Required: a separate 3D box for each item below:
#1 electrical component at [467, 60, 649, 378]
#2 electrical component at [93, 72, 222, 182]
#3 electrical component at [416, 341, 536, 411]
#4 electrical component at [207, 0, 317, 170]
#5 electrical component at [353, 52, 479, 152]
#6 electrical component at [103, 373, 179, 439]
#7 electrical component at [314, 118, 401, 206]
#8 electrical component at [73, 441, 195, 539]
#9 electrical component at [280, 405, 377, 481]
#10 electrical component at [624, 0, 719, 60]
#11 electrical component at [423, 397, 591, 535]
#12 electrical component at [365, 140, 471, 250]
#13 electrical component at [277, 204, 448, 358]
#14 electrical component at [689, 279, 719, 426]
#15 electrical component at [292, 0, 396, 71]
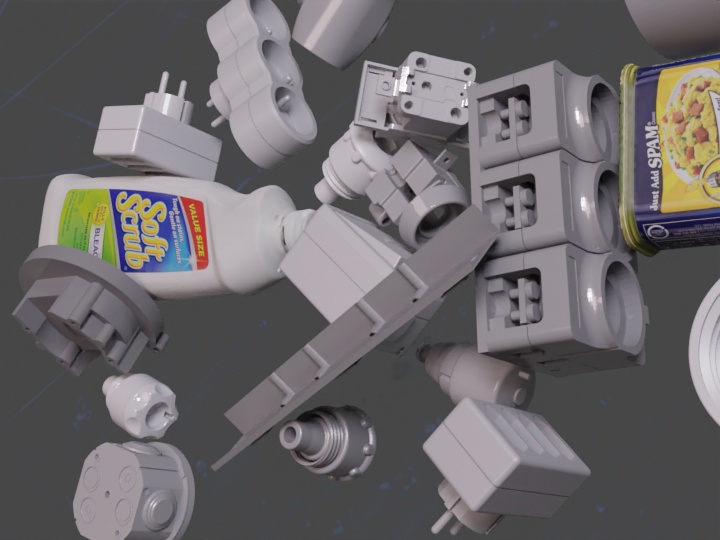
[{"bbox_3d":[0.110,-0.025,0.581,0.062,0.089,0.150,-13,70,35],"label":"electrical component"},{"bbox_3d":[-0.148,-0.110,0.813,0.047,0.083,0.075,5,80,39],"label":"electrical component"},{"bbox_3d":[0.065,0.061,0.624,0.078,0.040,0.040,22,91,40],"label":"electrical component"},{"bbox_3d":[-0.085,-0.132,0.790,0.074,0.052,0.138,-31,60,28],"label":"electrical component"},{"bbox_3d":[0.041,-0.104,0.664,0.064,0.081,0.042,154,126,-77],"label":"electrical component"},{"bbox_3d":[-0.167,0.097,0.795,0.062,0.043,0.043,22,91,42],"label":"electrical component"},{"bbox_3d":[-0.004,-0.067,0.714,0.062,0.048,0.048,-38,57,32],"label":"electrical component"},{"bbox_3d":[-0.161,0.161,0.766,0.080,0.051,0.080,-12,70,35],"label":"electrical component"},{"bbox_3d":[-0.023,0.105,0.667,0.048,0.062,0.048,-12,71,35],"label":"electrical component"},{"bbox_3d":[0.179,-0.160,0.563,0.064,0.099,0.099,-13,69,42],"label":"electrical component"},{"bbox_3d":[0.068,0.115,0.578,0.075,0.083,0.047,-51,53,15],"label":"electrical component"},{"bbox_3d":[0.040,-0.043,0.672,0.066,0.048,0.055,-48,46,17],"label":"electrical component"},{"bbox_3d":[0.000,0.000,0.677,0.096,0.062,0.061,45,106,35],"label":"electrical component"},{"bbox_3d":[0.208,0.040,0.504,0.108,0.060,0.108,-12,70,35],"label":"electrical component"},{"bbox_3d":[-0.019,-0.192,0.760,0.079,0.044,0.077,43,104,38],"label":"electrical component"}]
